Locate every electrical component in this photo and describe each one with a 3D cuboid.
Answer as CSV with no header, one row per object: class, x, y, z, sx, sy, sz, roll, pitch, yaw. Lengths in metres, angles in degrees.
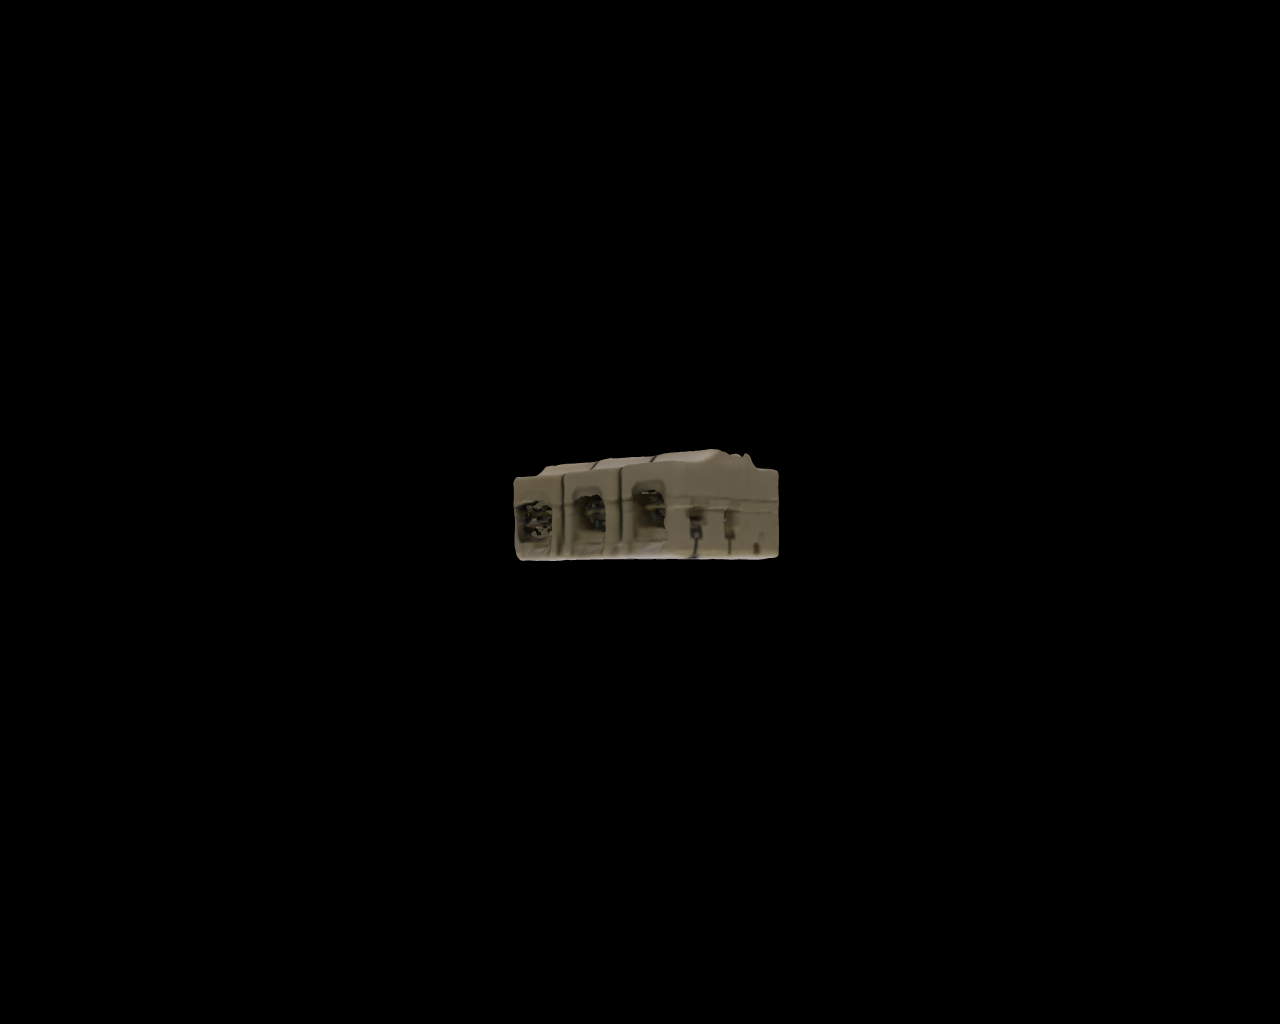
electrical component,0.001,-0.003,0.650,0.089,0.061,0.150,2,-3,-43
